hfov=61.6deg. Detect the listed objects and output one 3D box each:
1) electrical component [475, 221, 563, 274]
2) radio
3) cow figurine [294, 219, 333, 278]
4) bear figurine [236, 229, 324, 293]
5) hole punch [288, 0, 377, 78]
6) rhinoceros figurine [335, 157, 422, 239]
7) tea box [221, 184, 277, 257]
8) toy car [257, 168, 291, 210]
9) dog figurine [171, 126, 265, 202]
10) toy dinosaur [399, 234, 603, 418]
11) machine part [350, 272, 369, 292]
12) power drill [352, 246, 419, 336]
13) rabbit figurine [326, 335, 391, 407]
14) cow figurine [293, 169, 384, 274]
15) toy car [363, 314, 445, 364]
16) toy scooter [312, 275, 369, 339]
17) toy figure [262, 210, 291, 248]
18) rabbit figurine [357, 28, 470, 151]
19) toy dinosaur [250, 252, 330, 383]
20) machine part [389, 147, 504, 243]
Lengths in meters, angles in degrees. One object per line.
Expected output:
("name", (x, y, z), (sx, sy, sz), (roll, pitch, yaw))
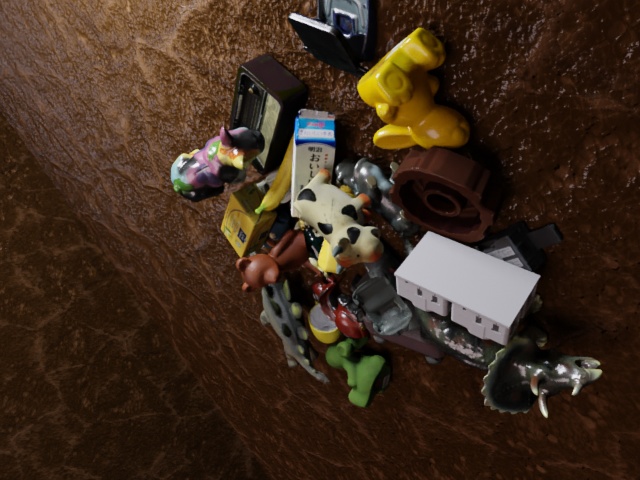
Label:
("electrical component", (0.307, 0.015, 0.820), (0.074, 0.048, 0.119), (56, 150, -7))
("radio", (-0.112, -0.249, 1.083), (0.131, 0.073, 0.229), (46, 148, 12))
("cow figurine", (-0.004, -0.004, 1.162), (0.167, 0.098, 0.068), (55, 155, -5))
("bear figurine", (-0.085, 0.054, 1.231), (0.132, 0.196, 0.120), (26, 137, 35))
("hole punch", (0.029, -0.326, 0.829), (0.142, 0.092, 0.115), (29, 172, 29))
("rhinoceros figurine", (0.109, -0.084, 0.966), (0.190, 0.073, 0.112), (42, 158, 14))
("tea box", (-0.170, -0.042, 1.259), (0.098, 0.068, 0.169), (53, 148, 15))
("toy car", (-0.106, -0.110, 1.228), (0.073, 0.056, 0.202), (56, 148, -6))
("dog figurine", (-0.206, -0.156, 1.075), (0.108, 0.191, 0.219), (64, 165, -5))
("toy dinosaur", (0.243, 0.136, 0.887), (0.405, 0.192, 0.131), (31, 141, 29))
("machine part", (0.108, 0.098, 1.173), (0.084, 0.039, 0.138), (51, 151, 14))
("power drill", (0.118, 0.084, 1.012), (0.232, 0.086, 0.207), (55, -168, -1))
("rabbit figurine", (0.079, 0.307, 1.336), (0.170, 0.121, 0.158), (26, 133, 33))
("cow figurine", (0.032, -0.027, 0.937), (0.195, 0.127, 0.085), (38, 159, 28))
("toy car", (0.183, 0.201, 1.161), (0.202, 0.053, 0.089), (15, 143, 40))
("toy scooter", (0.049, 0.146, 1.261), (0.184, 0.075, 0.135), (43, 152, 23))
("toy figure", (-0.110, -0.018, 1.317), (0.058, 0.064, 0.154), (52, 151, 13))
("rabbit figurine", (0.137, -0.188, 0.787), (0.173, 0.122, 0.162), (38, 152, -12))
("toy dinosaur", (-0.103, 0.180, 1.442), (0.472, 0.105, 0.198), (54, 160, 25))
("machine part", (0.192, -0.068, 0.823), (0.179, 0.056, 0.179), (26, 159, 11))
